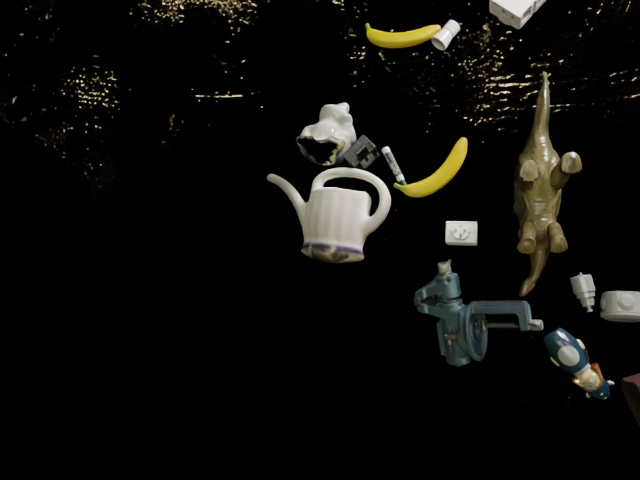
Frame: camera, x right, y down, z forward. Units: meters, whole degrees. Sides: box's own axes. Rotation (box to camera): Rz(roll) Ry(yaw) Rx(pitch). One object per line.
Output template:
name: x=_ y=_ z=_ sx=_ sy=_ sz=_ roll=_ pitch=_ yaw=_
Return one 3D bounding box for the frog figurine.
frog figurine: x=0.022 y=-0.262 z=1.269 sx=0.137 sy=0.120 sz=0.163 roll=-6 pitch=41 yaw=25

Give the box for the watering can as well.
watering can: x=0.004 y=-0.061 z=1.220 sx=0.348 sy=0.103 sz=0.226 roll=5 pitch=81 yaw=32
